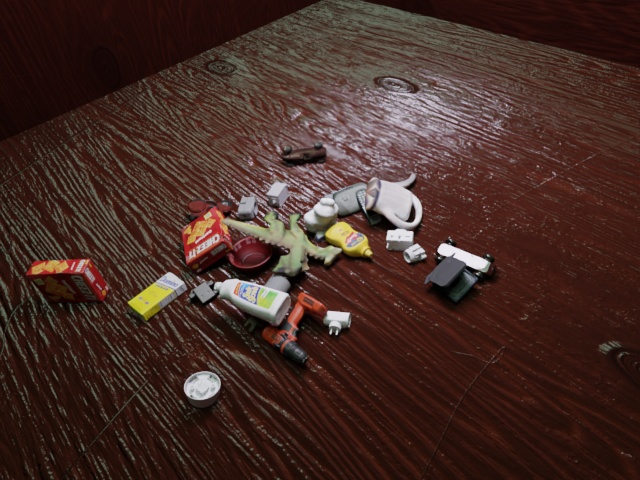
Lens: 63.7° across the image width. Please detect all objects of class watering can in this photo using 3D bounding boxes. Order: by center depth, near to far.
[{"bbox_3d":[0.276,-0.169,1.927,0.224,0.102,0.356,20,40,-10],"label":"watering can"}]

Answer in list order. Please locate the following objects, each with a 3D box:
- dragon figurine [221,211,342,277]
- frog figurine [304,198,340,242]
[{"bbox_3d":[-0.128,0.023,1.763,0.410,0.119,0.248,2,40,-16],"label":"dragon figurine"},{"bbox_3d":[0.006,-0.095,1.879,0.137,0.156,0.125,-16,40,-6],"label":"frog figurine"}]
